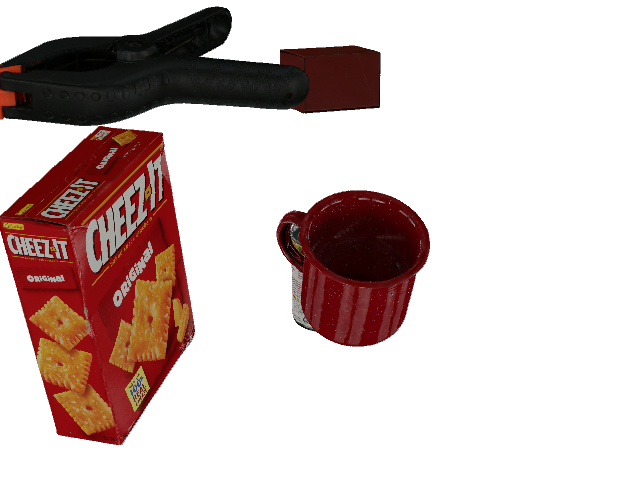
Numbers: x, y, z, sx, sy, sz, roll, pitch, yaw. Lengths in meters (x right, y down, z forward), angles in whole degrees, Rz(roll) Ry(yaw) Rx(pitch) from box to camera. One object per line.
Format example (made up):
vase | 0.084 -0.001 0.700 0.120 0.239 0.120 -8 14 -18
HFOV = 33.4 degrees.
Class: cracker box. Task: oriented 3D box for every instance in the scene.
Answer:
cracker box | -0.175 0.036 0.894 0.072 0.214 0.164 6 33 17

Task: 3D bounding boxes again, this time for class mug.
mug | 0.018 0.019 0.786 0.117 0.081 0.093 26 51 16

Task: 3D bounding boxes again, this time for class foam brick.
foam brick | 0.009 -0.145 0.956 0.078 0.051 0.053 -7 19 -23

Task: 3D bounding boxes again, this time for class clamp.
clamp | -0.103 -0.101 0.614 0.171 0.039 0.120 -6 27 -19

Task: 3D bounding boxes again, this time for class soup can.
soup can | 0.004 0.035 1.104 0.068 0.102 0.068 0 29 0
